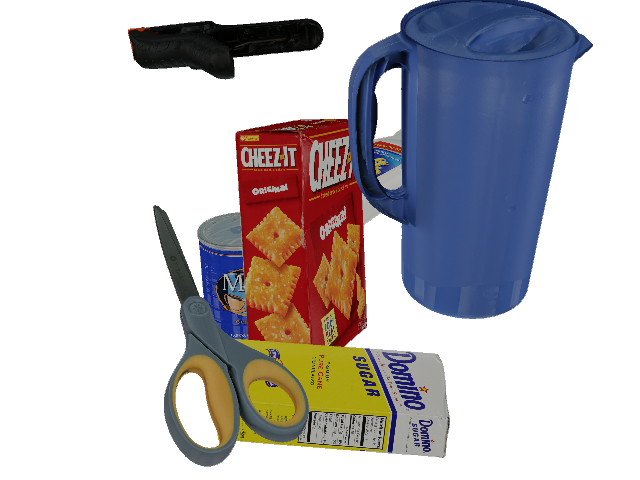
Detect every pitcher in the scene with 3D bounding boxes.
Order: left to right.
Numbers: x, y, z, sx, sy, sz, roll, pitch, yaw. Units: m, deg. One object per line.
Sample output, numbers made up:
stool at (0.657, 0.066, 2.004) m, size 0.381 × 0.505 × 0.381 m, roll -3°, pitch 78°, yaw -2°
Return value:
pitcher at (0.114, -0.061, 0.849) m, size 0.149 × 0.243 × 0.144 m, roll 18°, pitch 35°, yaw 25°

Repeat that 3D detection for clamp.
clamp at (-0.085, -0.160, 0.867) m, size 0.120 × 0.039 × 0.172 m, roll -17°, pitch 24°, yaw -40°

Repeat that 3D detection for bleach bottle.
bleach bottle at (0.052, -0.076, 1.248) m, size 0.103 × 0.068 × 0.250 m, roll 28°, pitch 45°, yaw 33°

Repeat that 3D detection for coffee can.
coffee can at (-0.098, 0.048, 1.339) m, size 0.103 × 0.140 × 0.103 m, roll -2°, pitch 25°, yaw 1°

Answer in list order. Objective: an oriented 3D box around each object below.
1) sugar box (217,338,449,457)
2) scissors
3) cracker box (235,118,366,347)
sugar box at (0.010, 0.121, 0.839) m, size 0.176 × 0.048 × 0.093 m, roll 2°, pitch 26°, yaw 1°
scissors at (-0.059, 0.054, 0.674) m, size 0.096 × 0.202 × 0.016 m, roll 8°, pitch -46°, yaw -16°
cracker box at (-0.011, -0.002, 0.992) m, size 0.072 × 0.214 × 0.164 m, roll 2°, pitch 11°, yaw 20°
